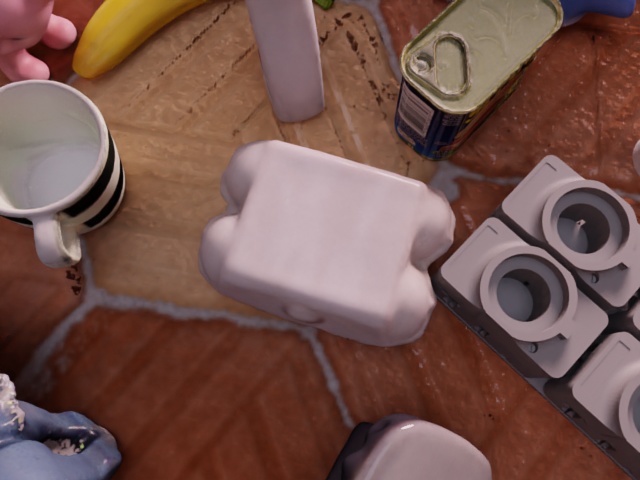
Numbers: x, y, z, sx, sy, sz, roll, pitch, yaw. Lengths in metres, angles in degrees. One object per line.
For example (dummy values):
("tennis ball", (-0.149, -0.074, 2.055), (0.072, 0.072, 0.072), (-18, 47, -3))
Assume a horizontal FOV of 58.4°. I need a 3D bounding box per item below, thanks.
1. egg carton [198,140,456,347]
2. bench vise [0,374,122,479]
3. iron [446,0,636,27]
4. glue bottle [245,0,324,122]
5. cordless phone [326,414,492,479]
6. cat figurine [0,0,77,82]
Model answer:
("egg carton", (0.003, 0.001, 0.356), (0.150, 0.069, 0.107), (16, 77, 5))
("bench vise", (-0.192, 0.082, 0.263), (0.207, 0.220, 0.121), (19, 78, 6))
("iron", (0.108, -0.246, 0.376), (0.258, 0.141, 0.119), (20, 78, 6))
("glue bottle", (-0.025, -0.138, 0.337), (0.037, 0.173, 0.078), (-18, 76, -3))
("cordless phone", (0.033, 0.157, 0.258), (0.094, 0.185, 0.148), (25, 78, 7))
("cat figurine", (-0.222, -0.162, 0.376), (0.127, 0.118, 0.067), (27, 79, 8))
